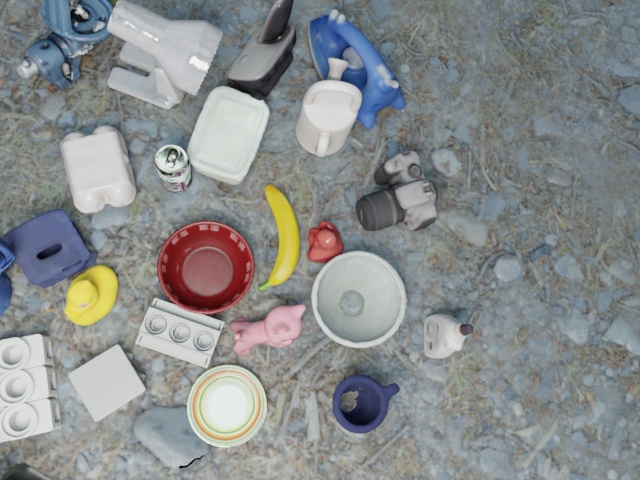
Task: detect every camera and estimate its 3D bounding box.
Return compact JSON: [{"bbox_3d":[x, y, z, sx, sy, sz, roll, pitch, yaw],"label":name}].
[{"bbox_3d":[0.134,-0.081,1.049,0.137,0.100,0.143,-18,80,-13],"label":"camera"}]

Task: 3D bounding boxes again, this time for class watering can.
[{"bbox_3d":[0.016,-0.239,1.018,0.101,0.194,0.173,-11,79,-12],"label":"watering can"}]

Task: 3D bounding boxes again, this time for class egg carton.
[{"bbox_3d":[-0.380,-0.122,0.988,0.107,0.069,0.150,-17,80,-13],"label":"egg carton"}]

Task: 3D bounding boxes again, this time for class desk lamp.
[{"bbox_3d":[-0.269,-0.312,0.976,0.203,0.213,0.118,19,74,-5],"label":"desk lamp"}]

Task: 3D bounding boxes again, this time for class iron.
[{"bbox_3d":[0.061,-0.347,1.078,0.119,0.141,0.258,-34,84,-15],"label":"iron"}]

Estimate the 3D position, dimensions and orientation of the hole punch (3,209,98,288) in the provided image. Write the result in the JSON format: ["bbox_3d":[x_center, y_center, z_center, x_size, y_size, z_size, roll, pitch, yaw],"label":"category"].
[{"bbox_3d":[-0.437,0.015,0.935,0.109,0.091,0.101,-30,83,-15],"label":"hole punch"}]

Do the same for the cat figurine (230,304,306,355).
[{"bbox_3d":[-0.084,0.147,0.949,0.128,0.117,0.067,-12,79,-12],"label":"cat figurine"}]

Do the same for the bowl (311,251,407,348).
[{"bbox_3d":[0.063,0.108,1.006,0.167,0.074,0.167,2,77,-9],"label":"bowl"}]

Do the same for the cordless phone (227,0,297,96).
[{"bbox_3d":[-0.099,-0.360,1.032,0.094,0.185,0.148,28,74,-2],"label":"cordless phone"}]

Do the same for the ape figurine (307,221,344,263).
[{"bbox_3d":[0.009,0.004,1.012,0.076,0.092,0.078,41,74,2],"label":"ape figurine"}]

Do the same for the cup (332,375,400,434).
[{"bbox_3d":[0.070,0.267,0.959,0.118,0.095,0.091,-21,81,-13],"label":"cup"}]

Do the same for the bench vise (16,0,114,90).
[{"bbox_3d":[-0.421,-0.359,0.958,0.121,0.219,0.207,19,74,-4],"label":"bench vise"}]

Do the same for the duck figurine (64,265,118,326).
[{"bbox_3d":[-0.377,0.086,0.931,0.077,0.086,0.105,29,74,-2],"label":"duck figurine"}]

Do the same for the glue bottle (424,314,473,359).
[{"bbox_3d":[0.220,0.159,0.969,0.037,0.173,0.078,6,76,-8],"label":"glue bottle"}]

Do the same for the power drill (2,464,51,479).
[{"bbox_3d":[-0.437,0.373,0.789,0.229,0.208,0.076,32,74,-1],"label":"power drill"}]
